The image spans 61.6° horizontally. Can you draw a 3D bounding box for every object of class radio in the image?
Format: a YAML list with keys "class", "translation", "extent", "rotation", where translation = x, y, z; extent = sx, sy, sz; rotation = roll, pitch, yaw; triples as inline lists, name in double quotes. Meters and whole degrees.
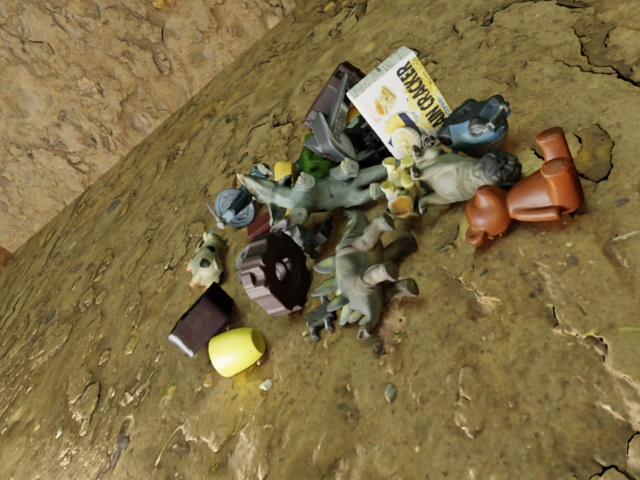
- class: "radio"
  translation: [-0.263, 0.173, 1.203]
  extent: [0.131, 0.073, 0.229]
  rotation: [-47, 6, -3]

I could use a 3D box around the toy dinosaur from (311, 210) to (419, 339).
- class: "toy dinosaur"
  translation: [0.079, 0.037, 1.028]
  extent: [0.198, 0.105, 0.472]
  rotation: [-34, 22, 24]

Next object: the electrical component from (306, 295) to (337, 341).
- class: "electrical component"
  translation: [0.001, 0.151, 1.055]
  extent: [0.063, 0.021, 0.094]
  rotation: [-34, 33, 17]

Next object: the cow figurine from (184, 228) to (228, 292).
- class: "cow figurine"
  translation: [-0.304, 0.050, 1.464]
  extent: [0.127, 0.085, 0.195]
  rotation: [-47, 29, 6]

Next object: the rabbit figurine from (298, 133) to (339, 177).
- class: "rabbit figurine"
  translation: [0.007, -0.186, 1.348]
  extent: [0.159, 0.121, 0.170]
  rotation: [-57, 27, -4]

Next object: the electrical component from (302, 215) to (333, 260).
- class: "electrical component"
  translation: [-0.002, -0.003, 1.204]
  extent: [0.078, 0.045, 0.102]
  rotation: [-34, 21, 30]

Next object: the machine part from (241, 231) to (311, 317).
- class: "machine part"
  translation: [-0.086, 0.068, 1.117]
  extent: [0.056, 0.179, 0.179]
  rotation: [-17, 40, 32]

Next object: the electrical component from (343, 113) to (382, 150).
- class: "electrical component"
  translation: [0.120, -0.276, 1.309]
  extent: [0.115, 0.058, 0.134]
  rotation: [-41, 23, -7]

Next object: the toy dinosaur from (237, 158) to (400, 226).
- class: "toy dinosaur"
  translation: [0.023, -0.115, 1.228]
  extent: [0.405, 0.131, 0.192]
  rotation: [-9, 8, -9]

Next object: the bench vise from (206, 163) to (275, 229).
- class: "bench vise"
  translation: [-0.220, -0.108, 1.501]
  extent: [0.223, 0.128, 0.241]
  rotation: [-35, 14, 28]

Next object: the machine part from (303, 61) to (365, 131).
- class: "machine part"
  translation: [0.041, -0.396, 1.510]
  extent: [0.201, 0.087, 0.201]
  rotation: [-53, 8, 23]

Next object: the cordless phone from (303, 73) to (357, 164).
- class: "cordless phone"
  translation: [0.050, -0.269, 1.213]
  extent: [0.089, 0.146, 0.184]
  rotation: [19, 88, 31]

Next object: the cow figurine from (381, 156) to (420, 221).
- class: "cow figurine"
  translation: [0.164, -0.087, 1.083]
  extent: [0.068, 0.098, 0.167]
  rotation: [-5, 45, 14]

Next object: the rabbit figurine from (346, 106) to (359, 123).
- class: "rabbit figurine"
  translation: [0.132, -0.361, 1.434]
  extent: [0.173, 0.122, 0.162]
  rotation: [-41, 23, 43]

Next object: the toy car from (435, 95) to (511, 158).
- class: "toy car"
  translation: [0.314, -0.214, 1.053]
  extent: [0.109, 0.103, 0.162]
  rotation: [-50, 22, -14]

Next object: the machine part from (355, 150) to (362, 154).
- class: "machine part"
  translation: [0.145, -0.253, 1.356]
  extent: [0.139, 0.039, 0.084]
  rotation: [-10, 40, 44]

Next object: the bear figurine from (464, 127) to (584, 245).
- class: "bear figurine"
  translation: [0.315, -0.079, 0.875]
  extent: [0.196, 0.131, 0.120]
  rotation: [-14, 40, 31]

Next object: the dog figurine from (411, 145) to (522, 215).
- class: "dog figurine"
  translation: [0.279, -0.134, 1.027]
  extent: [0.191, 0.121, 0.172]
  rotation: [-10, 38, 17]

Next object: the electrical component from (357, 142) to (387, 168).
- class: "electrical component"
  translation: [0.135, -0.202, 1.296]
  extent: [0.119, 0.047, 0.075]
  rotation: [-28, 35, 23]

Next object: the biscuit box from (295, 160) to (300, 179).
- class: "biscuit box"
  translation: [-0.043, -0.184, 1.465]
  extent: [0.202, 0.059, 0.063]
  rotation: [-46, 31, -4]
